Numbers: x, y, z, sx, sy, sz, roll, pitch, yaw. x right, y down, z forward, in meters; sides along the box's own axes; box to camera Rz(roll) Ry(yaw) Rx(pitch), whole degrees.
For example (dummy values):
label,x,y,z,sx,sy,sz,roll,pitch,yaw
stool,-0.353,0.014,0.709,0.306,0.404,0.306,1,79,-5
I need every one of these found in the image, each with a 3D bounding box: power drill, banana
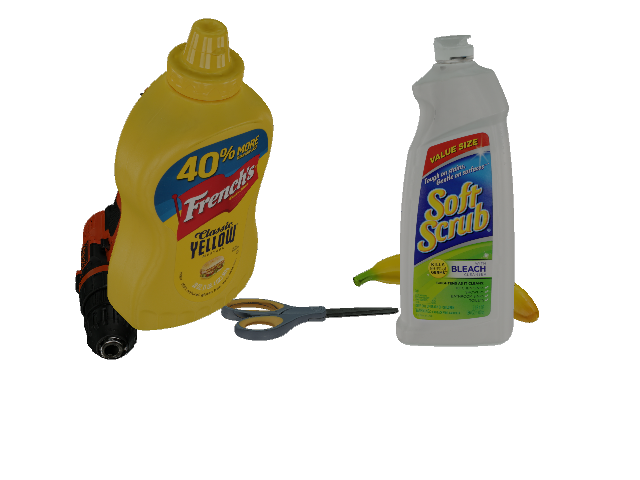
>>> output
label,x,y,z,sx,sy,sz,roll,pitch,yaw
power drill,-0.150,-0.017,0.876,0.057,0.188,0.184,19,27,-25
banana,0.137,0.045,1.114,0.198,0.037,0.069,9,47,24

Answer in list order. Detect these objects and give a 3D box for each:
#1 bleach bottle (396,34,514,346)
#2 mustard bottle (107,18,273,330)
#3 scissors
label,x,y,z,sx,sy,sz,roll,pitch,yaw
bleach bottle,0.107,-0.040,0.878,0.103,0.251,0.068,-1,15,15
mustard bottle,-0.072,-0.039,0.610,0.096,0.192,0.058,-23,51,-34
scissors,-0.012,0.089,1.189,0.201,0.016,0.096,4,22,1
